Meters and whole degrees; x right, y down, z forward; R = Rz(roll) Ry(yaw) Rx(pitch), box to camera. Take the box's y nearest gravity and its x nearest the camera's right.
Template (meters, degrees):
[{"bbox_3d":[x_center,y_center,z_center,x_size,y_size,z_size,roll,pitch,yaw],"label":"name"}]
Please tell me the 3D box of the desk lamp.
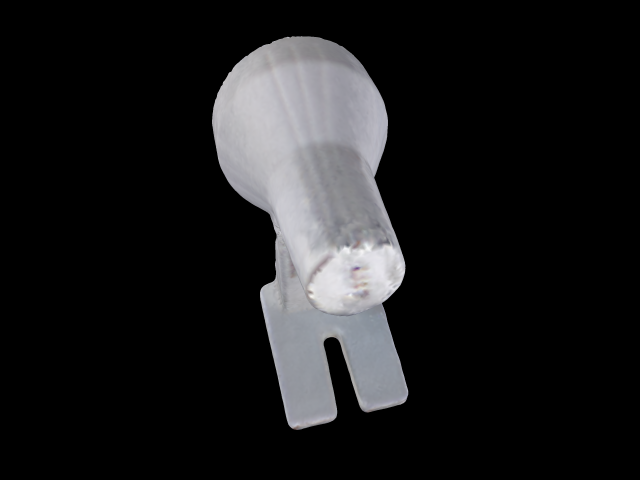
[{"bbox_3d":[0.004,0.001,0.400,0.118,0.213,0.203,-13,62,-7],"label":"desk lamp"}]
